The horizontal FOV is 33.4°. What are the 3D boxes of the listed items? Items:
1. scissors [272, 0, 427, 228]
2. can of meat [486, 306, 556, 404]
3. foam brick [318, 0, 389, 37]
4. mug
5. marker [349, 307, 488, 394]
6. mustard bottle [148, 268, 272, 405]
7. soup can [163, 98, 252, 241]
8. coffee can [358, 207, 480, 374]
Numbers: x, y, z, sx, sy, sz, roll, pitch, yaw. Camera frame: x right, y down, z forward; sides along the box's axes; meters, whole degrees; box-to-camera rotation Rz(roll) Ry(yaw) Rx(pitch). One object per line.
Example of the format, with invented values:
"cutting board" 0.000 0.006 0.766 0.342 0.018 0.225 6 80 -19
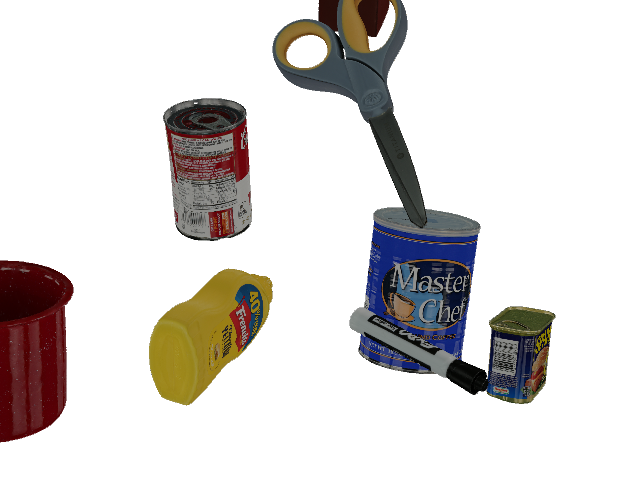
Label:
"scissors" 0.014 -0.080 0.631 0.096 0.201 0.016 -12 -38 18
"can of meat" 0.222 0.126 1.187 0.058 0.084 0.102 9 12 24
"foam brick" 0.029 -0.218 0.893 0.053 0.078 0.051 10 47 11
"mug" -0.199 0.071 0.628 0.093 0.081 0.117 12 23 21
"marker" 0.070 0.079 0.770 0.121 0.020 0.020 26 17 39
"mustard bottle" -0.102 0.083 1.101 0.058 0.096 0.191 12 28 22
"soup can" -0.093 -0.059 0.891 0.068 0.102 0.068 -1 30 1
"coffee can" 0.095 0.046 1.036 0.103 0.140 0.103 6 12 -1
